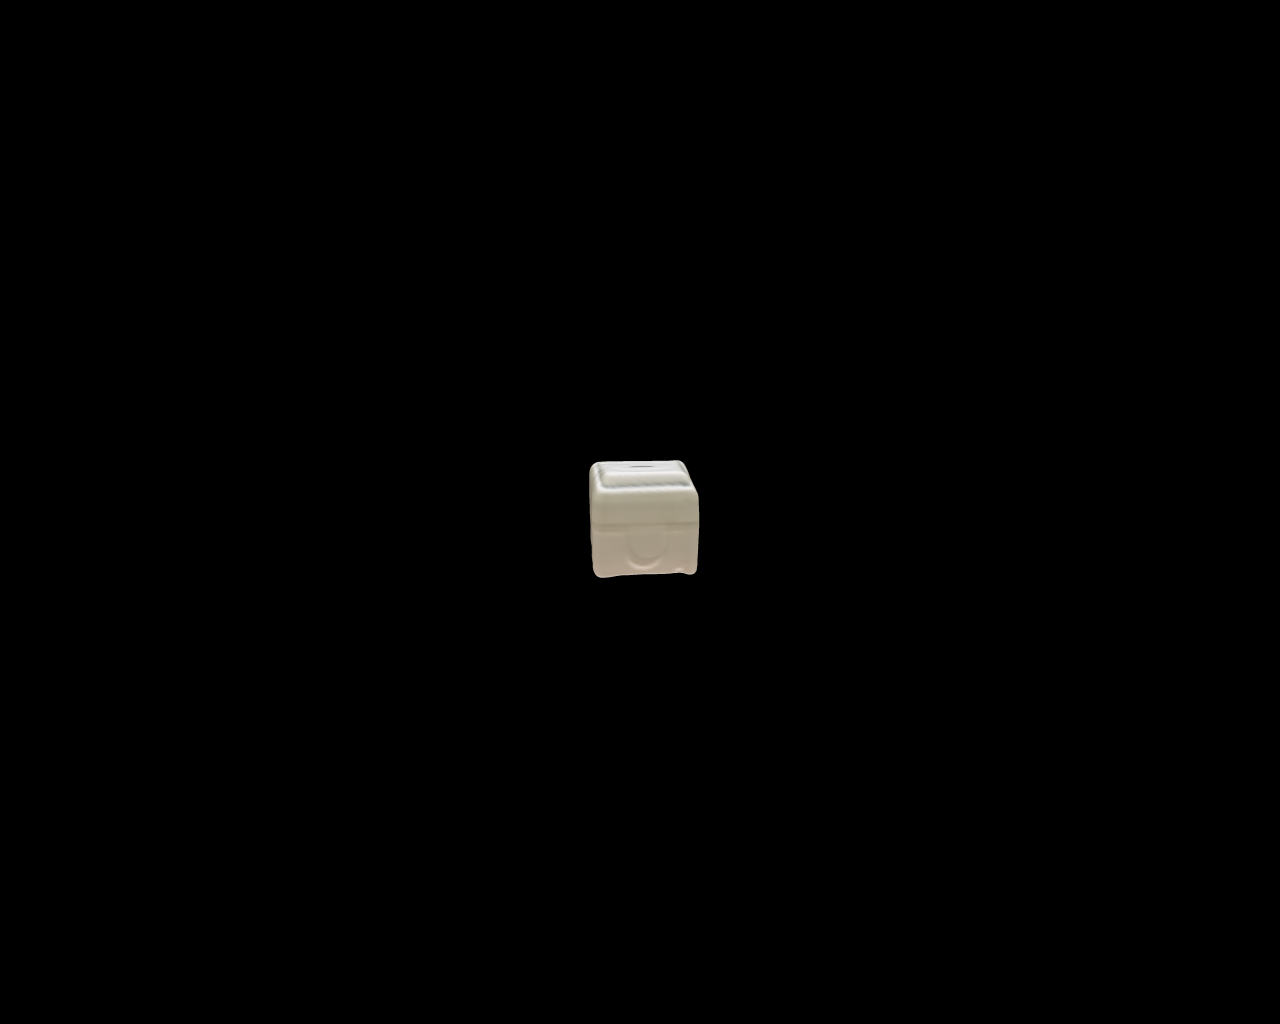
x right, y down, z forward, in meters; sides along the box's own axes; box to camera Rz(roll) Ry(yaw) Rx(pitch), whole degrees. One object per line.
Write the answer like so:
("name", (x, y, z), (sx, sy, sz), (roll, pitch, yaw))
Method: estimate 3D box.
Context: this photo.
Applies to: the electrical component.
("electrical component", (0.001, -0.003, 0.650), (0.062, 0.061, 0.096), (-1, 16, -3))
